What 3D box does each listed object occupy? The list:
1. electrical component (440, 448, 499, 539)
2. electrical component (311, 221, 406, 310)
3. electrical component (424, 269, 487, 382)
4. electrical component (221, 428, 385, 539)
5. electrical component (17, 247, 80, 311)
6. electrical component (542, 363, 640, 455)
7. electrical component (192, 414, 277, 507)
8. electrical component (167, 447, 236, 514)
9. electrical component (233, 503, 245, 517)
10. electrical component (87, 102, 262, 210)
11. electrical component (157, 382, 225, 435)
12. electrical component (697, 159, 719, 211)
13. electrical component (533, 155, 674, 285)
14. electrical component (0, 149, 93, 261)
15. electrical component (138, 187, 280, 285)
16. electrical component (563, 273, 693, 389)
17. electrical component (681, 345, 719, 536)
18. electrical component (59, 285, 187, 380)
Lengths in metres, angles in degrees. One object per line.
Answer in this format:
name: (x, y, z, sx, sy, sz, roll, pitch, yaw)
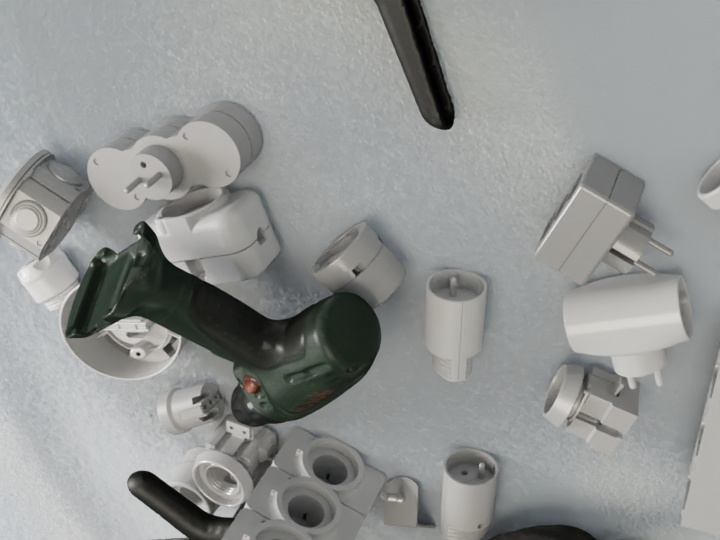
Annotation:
electrical component: (0.087, 0.189, 0.869, 0.043, 0.043, 0.081, 12, 124, 17)
electrical component: (0.000, 0.000, 0.783, 0.047, 0.055, 0.055, 46, 127, -13)
electrical component: (0.069, 0.045, 0.786, 0.043, 0.043, 0.081, 12, 124, 18)
electrical component: (-0.050, 0.209, 0.877, 0.089, 0.150, 0.061, 28, 129, 6)
electrical component: (-0.258, 0.015, 0.916, 0.043, 0.043, 0.062, -21, 111, 33)
electrical component: (0.165, 0.097, 0.775, 0.055, 0.048, 0.066, 23, 127, 0)
electrical component: (-0.109, 0.167, 0.934, 0.058, 0.057, 0.078, 17, 128, 19)
electrical component: (-0.147, 0.197, 0.979, 0.055, 0.047, 0.055, 12, 124, 18)
electrical component: (-0.075, 0.259, 0.985, 0.100, 0.048, 0.099, 14, 125, 16)
electrical component: (-0.145, -0.075, 0.787, 0.138, 0.073, 0.052, -11, 115, 29)
electrical component: (-0.146, 0.119, 0.935, 0.046, 0.040, 0.040, -18, 112, 26)
electrical component: (0.236, -0.045, 0.655, 0.046, 0.040, 0.040, 39, 128, -9)
electrical component: (0.165, -0.023, 0.697, 0.077, 0.047, 0.065, 31, 128, 3)
electrical component: (-0.253, -0.051, 0.850, 0.051, 0.080, 0.080, 34, 128, -5)
electrical component: (-0.117, -0.026, 0.819, 0.095, 0.053, 0.059, -7, 117, 28)
electrical component: (0.186, 0.046, 0.730, 0.077, 0.043, 0.079, -9, 112, 27)
electrical component: (0.276, 0.109, 0.721, 0.089, 0.061, 0.150, 12, 125, 17)
electrical component: (-0.187, 0.039, 0.886, 0.099, 0.064, 0.099, 11, 124, 17)
